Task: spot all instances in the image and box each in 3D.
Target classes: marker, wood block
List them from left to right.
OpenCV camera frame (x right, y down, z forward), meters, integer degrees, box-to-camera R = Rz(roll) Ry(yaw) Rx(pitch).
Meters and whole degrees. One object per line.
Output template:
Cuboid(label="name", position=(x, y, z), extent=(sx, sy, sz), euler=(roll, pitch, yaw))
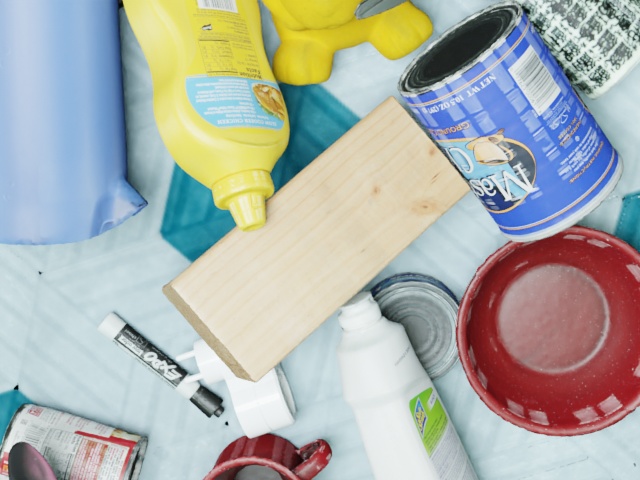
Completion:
Cuboid(label="marker", position=(-0.126, 0.102, 0.857), extent=(0.121, 0.020, 0.020), euler=(39, 97, -2))
Cuboid(label="wood block", position=(-0.005, 0.000, 0.770), extent=(0.206, 0.091, 0.090), euler=(-41, 94, -12))

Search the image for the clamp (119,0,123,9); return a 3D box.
Cuboid(label="clamp", position=(-0.230, -0.201, 0.811), extent=(0.171, 0.039, 0.120), euler=(-9, 109, -2))

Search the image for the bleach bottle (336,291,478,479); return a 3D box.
Cuboid(label="bleach bottle", position=(0.071, 0.154, 0.799), extent=(0.068, 0.102, 0.251), euler=(-16, 103, 22))

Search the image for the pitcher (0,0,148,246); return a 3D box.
Cuboid(label="pitcher", position=(-0.211, -0.126, 0.756), extent=(0.149, 0.145, 0.243), euler=(-7, 110, -28))

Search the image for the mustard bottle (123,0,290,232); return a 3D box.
Cuboid(label="mustard bottle", position=(-0.069, -0.097, 0.723), extent=(0.058, 0.096, 0.191), euler=(-30, 70, 43))

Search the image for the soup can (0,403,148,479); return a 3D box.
Cuboid(label="soup can", position=(-0.196, 0.175, 0.845), extent=(0.102, 0.068, 0.068), euler=(16, 98, 1))

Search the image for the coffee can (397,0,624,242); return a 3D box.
Cuboid(label="coffee can", position=(0.136, -0.083, 0.762), extent=(0.103, 0.103, 0.140), euler=(-37, 110, 6))

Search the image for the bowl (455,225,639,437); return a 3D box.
Cuboid(label="bowl", position=(0.183, 0.066, 0.820), extent=(0.162, 0.055, 0.162), euler=(0, 97, 3))

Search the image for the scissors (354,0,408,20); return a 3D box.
Cuboid(label="scissors", position=(0.083, -0.203, 0.728), extent=(0.016, 0.201, 0.096), euler=(12, 108, 35))

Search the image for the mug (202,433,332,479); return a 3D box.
Cuboid(label="mug", position=(-0.040, 0.193, 0.833), extent=(0.117, 0.081, 0.093), euler=(-39, 94, 7))

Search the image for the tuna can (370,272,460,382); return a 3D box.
Cuboid(label="tuna can", position=(0.071, 0.070, 0.836), extent=(0.086, 0.033, 0.086), euler=(0, 98, 2))
